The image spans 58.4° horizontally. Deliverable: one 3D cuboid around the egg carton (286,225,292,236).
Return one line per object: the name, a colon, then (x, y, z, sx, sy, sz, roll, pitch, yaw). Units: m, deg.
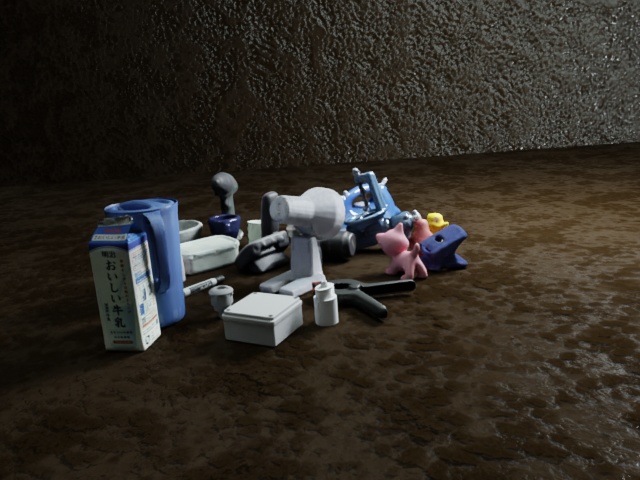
egg carton: (-0.032, -0.042, 1.694, 0.107, 0.069, 0.150, 0, 15, 15)

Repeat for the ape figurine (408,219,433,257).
ape figurine: (0.260, -0.008, 1.443, 0.077, 0.092, 0.076, 3, 17, 26)

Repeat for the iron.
iron: (0.122, -0.103, 1.742, 0.259, 0.141, 0.118, -15, 18, -36)

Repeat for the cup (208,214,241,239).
cup: (-0.263, -0.017, 1.608, 0.092, 0.095, 0.117, -8, 15, -16)

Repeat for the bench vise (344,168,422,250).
bench vise: (0.155, -0.083, 1.501, 0.207, 0.220, 0.121, -4, 15, -1)

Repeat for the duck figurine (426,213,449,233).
duck figurine: (0.302, -0.030, 1.526, 0.078, 0.086, 0.104, -15, 19, -37)

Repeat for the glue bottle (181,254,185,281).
glue bottle: (-0.358, 0.014, 1.364, 0.037, 0.173, 0.077, -16, 19, -38)

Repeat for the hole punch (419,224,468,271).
hole punch: (0.288, 0.016, 1.345, 0.101, 0.091, 0.108, -6, 15, -7)

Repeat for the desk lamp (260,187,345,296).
desk lamp: (-0.038, -0.004, 1.266, 0.117, 0.214, 0.204, 7, 19, 36)

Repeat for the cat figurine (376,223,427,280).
cat figurine: (0.183, 0.022, 1.297, 0.067, 0.118, 0.127, -13, 17, -29)

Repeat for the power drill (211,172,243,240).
power drill: (-0.281, -0.105, 1.722, 0.075, 0.208, 0.229, -4, 15, -1)

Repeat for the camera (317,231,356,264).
camera: (0.013, 0.005, 1.440, 0.136, 0.101, 0.143, 2, 16, 21)

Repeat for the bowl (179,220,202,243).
bowl: (-0.417, -0.004, 1.639, 0.167, 0.075, 0.167, -4, 15, 1)

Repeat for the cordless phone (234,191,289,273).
cordless phone: (-0.147, -0.021, 1.417, 0.093, 0.185, 0.148, 6, 18, 33)
